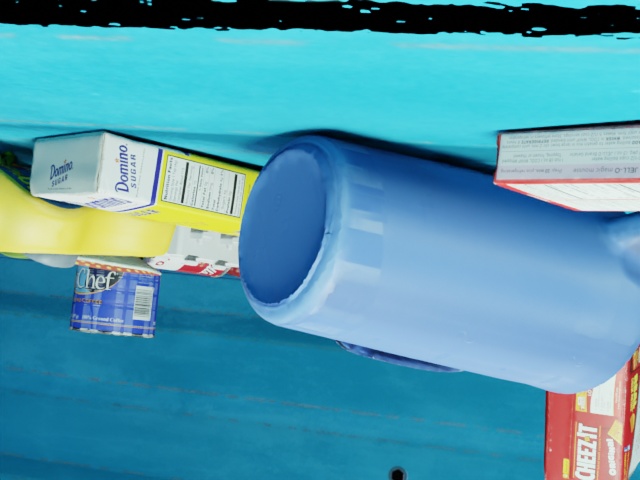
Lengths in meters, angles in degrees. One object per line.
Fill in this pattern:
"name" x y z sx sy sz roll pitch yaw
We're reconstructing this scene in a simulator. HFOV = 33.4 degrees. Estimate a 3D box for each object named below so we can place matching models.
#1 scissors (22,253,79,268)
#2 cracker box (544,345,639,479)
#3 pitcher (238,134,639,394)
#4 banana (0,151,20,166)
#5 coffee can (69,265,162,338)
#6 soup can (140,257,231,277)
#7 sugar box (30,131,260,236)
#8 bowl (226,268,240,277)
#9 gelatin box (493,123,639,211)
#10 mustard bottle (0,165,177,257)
"scissors" -0.202 0.000 0.868 0.096 0.016 0.201 24 -171 25
"cracker box" 0.256 0.104 0.936 0.072 0.164 0.213 5 -168 26
"pitcher" 0.070 0.021 0.654 0.242 0.149 0.145 13 -174 -33
"banana" -0.219 -0.039 0.887 0.070 0.037 0.197 4 175 27
"coffee can" -0.240 0.042 1.274 0.103 0.140 0.103 6 176 0
"soup can" -0.139 -0.003 1.039 0.102 0.068 0.069 10 174 -40
"sugar box" -0.100 -0.034 0.737 0.175 0.048 0.094 8 175 -41
"bowl" -0.029 0.016 1.159 0.162 0.055 0.162 9 170 1
"gelatin box" 0.142 -0.035 0.521 0.073 0.030 0.089 12 173 -42
"mustard bottle" -0.200 -0.022 0.767 0.096 0.058 0.191 32 -162 33
